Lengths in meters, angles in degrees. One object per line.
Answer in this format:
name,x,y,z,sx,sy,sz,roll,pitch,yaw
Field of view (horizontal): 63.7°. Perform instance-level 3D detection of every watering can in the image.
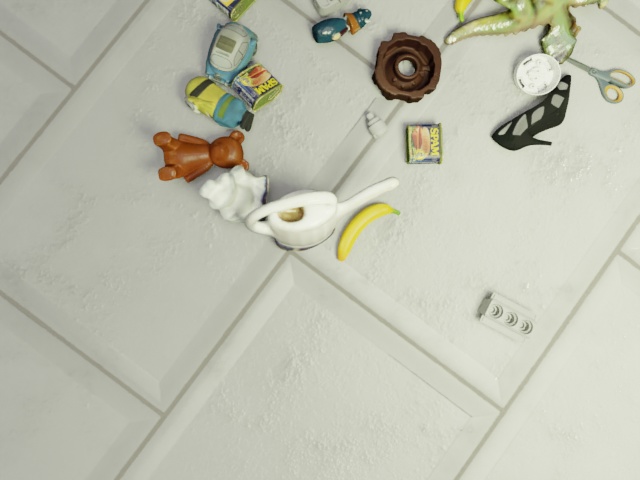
watering can,0.004,-0.059,1.180,0.348,0.105,0.221,-12,-18,-4

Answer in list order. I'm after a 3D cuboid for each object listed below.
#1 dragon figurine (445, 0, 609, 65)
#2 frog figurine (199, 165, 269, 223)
dragon figurine,0.545,-0.543,1.293,0.407,0.242,0.123,-37,6,13
frog figurine,-0.209,-0.106,1.205,0.159,0.135,0.125,1,33,-28
